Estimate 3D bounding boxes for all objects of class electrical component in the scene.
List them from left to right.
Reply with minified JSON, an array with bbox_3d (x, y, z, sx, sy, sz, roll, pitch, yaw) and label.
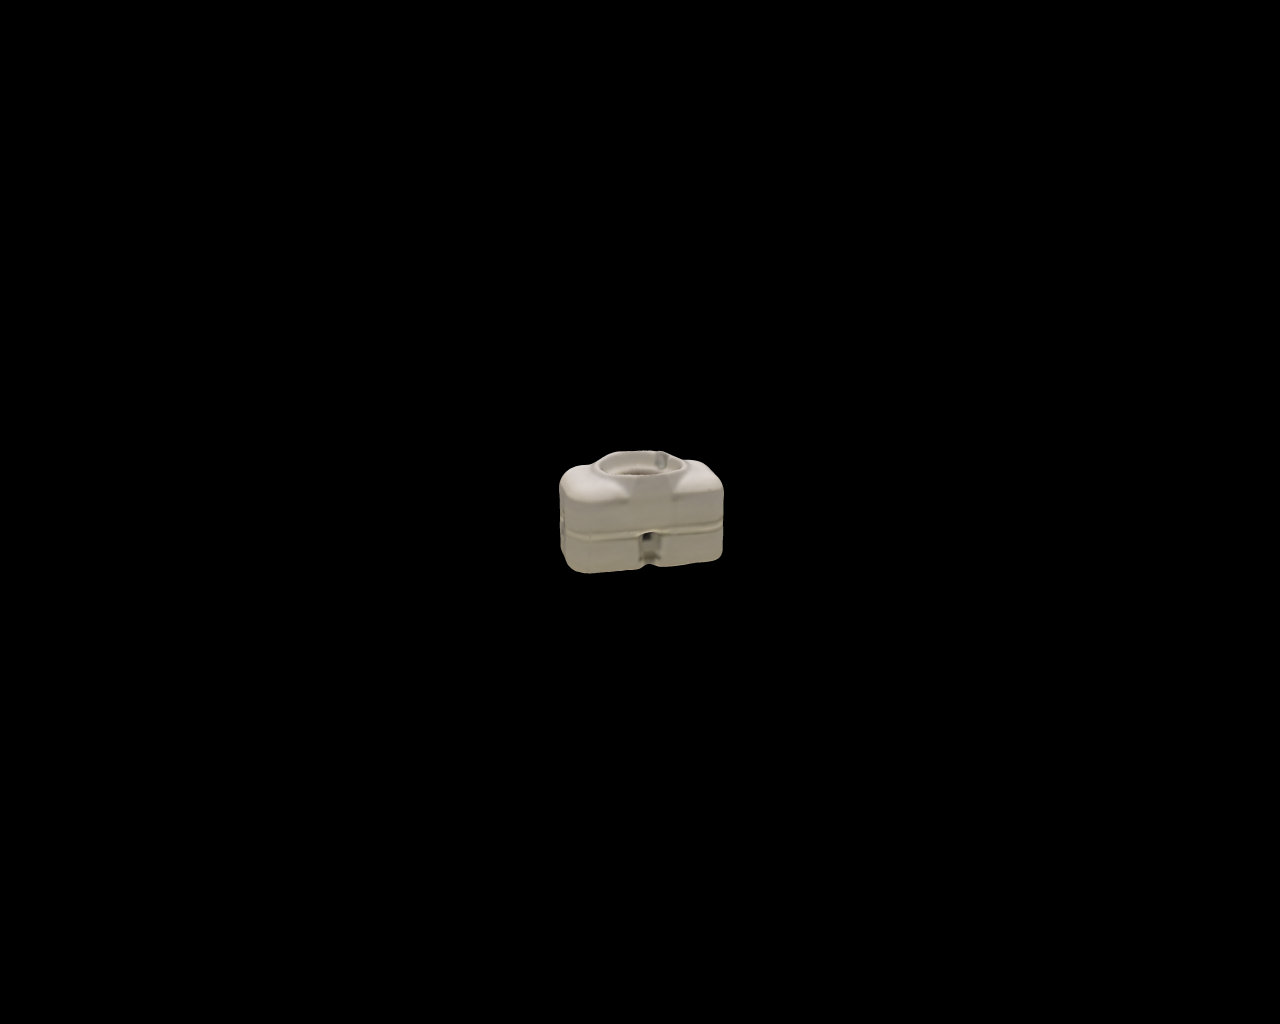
[{"bbox_3d":[0.001,-0.003,0.650,0.095,0.059,0.054,-4,20,-12],"label":"electrical component"}]
